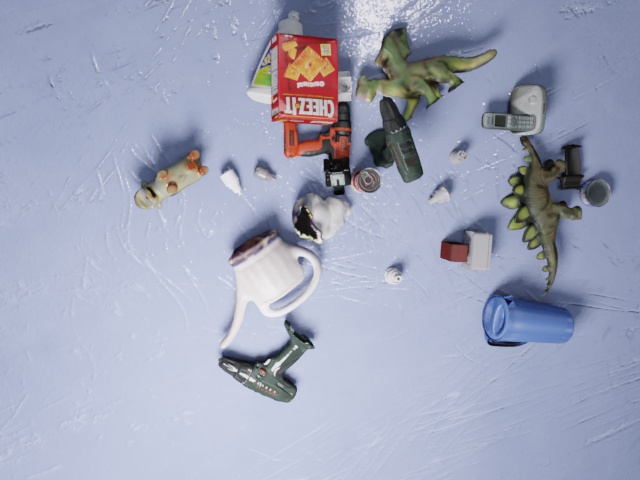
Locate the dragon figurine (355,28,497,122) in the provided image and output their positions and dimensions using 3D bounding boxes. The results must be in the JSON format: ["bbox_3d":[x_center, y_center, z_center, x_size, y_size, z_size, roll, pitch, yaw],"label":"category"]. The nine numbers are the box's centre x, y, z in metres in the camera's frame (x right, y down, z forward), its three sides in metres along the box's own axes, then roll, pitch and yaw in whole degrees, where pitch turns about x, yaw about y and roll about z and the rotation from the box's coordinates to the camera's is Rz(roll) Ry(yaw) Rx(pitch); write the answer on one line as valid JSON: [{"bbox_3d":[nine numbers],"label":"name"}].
[{"bbox_3d":[0.272,-0.490,1.436,0.412,0.122,0.243,-38,91,-8],"label":"dragon figurine"}]

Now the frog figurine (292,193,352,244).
[{"bbox_3d":[0.004,-0.071,1.413,0.137,0.121,0.162,54,47,-1],"label":"frog figurine"}]

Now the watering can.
[{"bbox_3d":[-0.165,0.117,1.370,0.349,0.104,0.223,-34,97,-8],"label":"watering can"}]
